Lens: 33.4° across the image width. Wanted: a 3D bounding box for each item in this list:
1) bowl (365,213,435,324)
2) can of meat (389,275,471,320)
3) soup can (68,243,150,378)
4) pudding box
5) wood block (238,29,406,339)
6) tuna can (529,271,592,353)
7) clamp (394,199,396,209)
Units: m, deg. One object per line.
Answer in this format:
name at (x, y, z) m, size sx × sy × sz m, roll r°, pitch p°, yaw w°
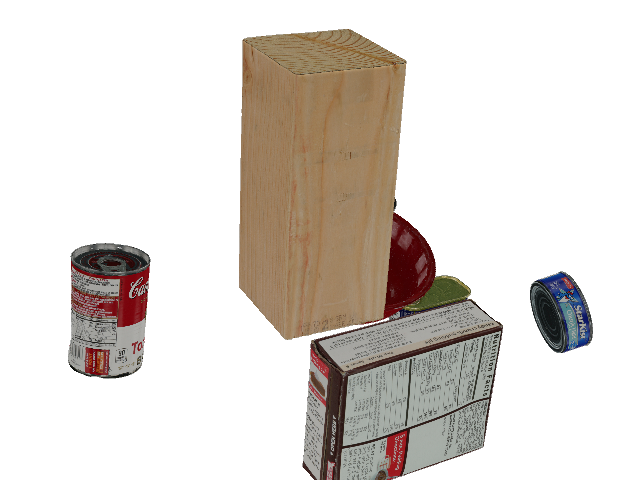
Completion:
bowl at (0.023, 0.027, 0.995) m, size 0.162 × 0.055 × 0.162 m, roll 10°, pitch 38°, yaw -8°
can of meat at (0.133, 0.099, 1.331) m, size 0.101 × 0.084 × 0.057 m, roll -12°, pitch 30°, yaw -26°
soup can at (-0.187, 0.062, 0.938) m, size 0.068 × 0.102 × 0.068 m, roll 6°, pitch 19°, yaw -2°
pudding box at (0.047, 0.090, 0.616) m, size 0.113 × 0.090 × 0.039 m, roll -13°, pitch 31°, yaw -29°
wood block at (-0.003, -0.043, 0.796) m, size 0.090 × 0.206 × 0.091 m, roll -10°, pitch 30°, yaw -25°
tuna can at (0.263, 0.079, 1.172) m, size 0.033 × 0.086 × 0.086 m, roll -17°, pitch 3°, yaw -9°
clamp at (0.013, -0.008, 1.202) m, size 0.120 × 0.039 × 0.171 m, roll -5°, pitch 37°, yaw 27°
